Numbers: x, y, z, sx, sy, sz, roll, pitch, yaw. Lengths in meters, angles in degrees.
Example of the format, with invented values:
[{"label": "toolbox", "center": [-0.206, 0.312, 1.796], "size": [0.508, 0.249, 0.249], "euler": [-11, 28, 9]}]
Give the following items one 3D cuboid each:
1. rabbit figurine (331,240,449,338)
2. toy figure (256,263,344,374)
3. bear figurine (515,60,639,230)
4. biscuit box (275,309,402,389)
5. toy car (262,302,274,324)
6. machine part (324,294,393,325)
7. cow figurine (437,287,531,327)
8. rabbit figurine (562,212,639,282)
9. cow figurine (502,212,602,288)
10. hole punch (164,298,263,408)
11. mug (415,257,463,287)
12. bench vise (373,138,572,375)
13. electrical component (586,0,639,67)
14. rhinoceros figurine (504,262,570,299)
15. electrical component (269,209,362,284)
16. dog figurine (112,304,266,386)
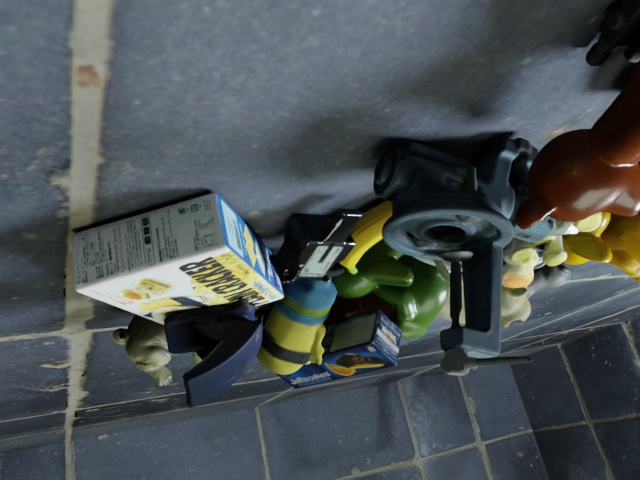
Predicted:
[{"label": "rabbit figurine", "center": [0.092, 0.060, 0.761], "size": [0.170, 0.121, 0.159], "euler": [9, 150, -14]}, {"label": "toy figure", "center": [-0.032, 0.100, 0.736], "size": [0.089, 0.082, 0.180], "euler": [7, 118, -26]}, {"label": "bear figurine", "center": [0.256, -0.068, 0.418], "size": [0.120, 0.132, 0.195], "euler": [-42, 164, -44]}, {"label": "biscuit box", "center": [0.021, 0.165, 0.794], "size": [0.203, 0.059, 0.062], "euler": [-24, 123, 37]}, {"label": "toy car", "center": [-0.047, 0.122, 0.914], "size": [0.089, 0.053, 0.202], "euler": [12, 153, -6]}, {"label": "machine part", "center": [0.095, 0.139, 0.996], "size": [0.201, 0.087, 0.201], "euler": [-10, 160, -8]}, {"label": "cow figurine", "center": [0.251, 0.088, 0.870], "size": [0.195, 0.085, 0.127], "euler": [17, 109, -10]}, {"label": "rabbit figurine", "center": [0.446, 0.008, 0.840], "size": [0.173, 0.121, 0.162], "euler": [-4, 174, 35]}, {"label": "cow figurine", "center": [0.266, -0.016, 0.670], "size": [0.068, 0.098, 0.167], "euler": [10, 139, -12]}, {"label": "hole punch", "center": [-0.125, 0.140, 0.662], "size": [0.116, 0.092, 0.142], "euler": [-11, 147, -17]}, {"label": "mug", "center": [0.164, 0.009, 0.689], "size": [0.107, 0.109, 0.081], "euler": [8, 154, -17]}, {"label": "bench vise", "center": [0.150, 0.011, 0.518], "size": [0.223, 0.240, 0.129], "euler": [20, 153, -29]}, {"label": "electrical component", "center": [0.244, -0.166, 0.397], "size": [0.063, 0.021, 0.094], "euler": [-9, 159, -10]}, {"label": "rhinoceros figurine", "center": [0.341, 0.078, 0.954], "size": [0.190, 0.112, 0.073], "euler": [-24, 160, 6]}, {"label": "electrical component", "center": [-0.001, -0.002, 0.622], "size": [0.075, 0.048, 0.119], "euler": [-1, 135, -35]}, {"label": "dog figurine", "center": [-0.182, 0.106, 0.761], "size": [0.172, 0.121, 0.190], "euler": [0, 141, -40]}]
